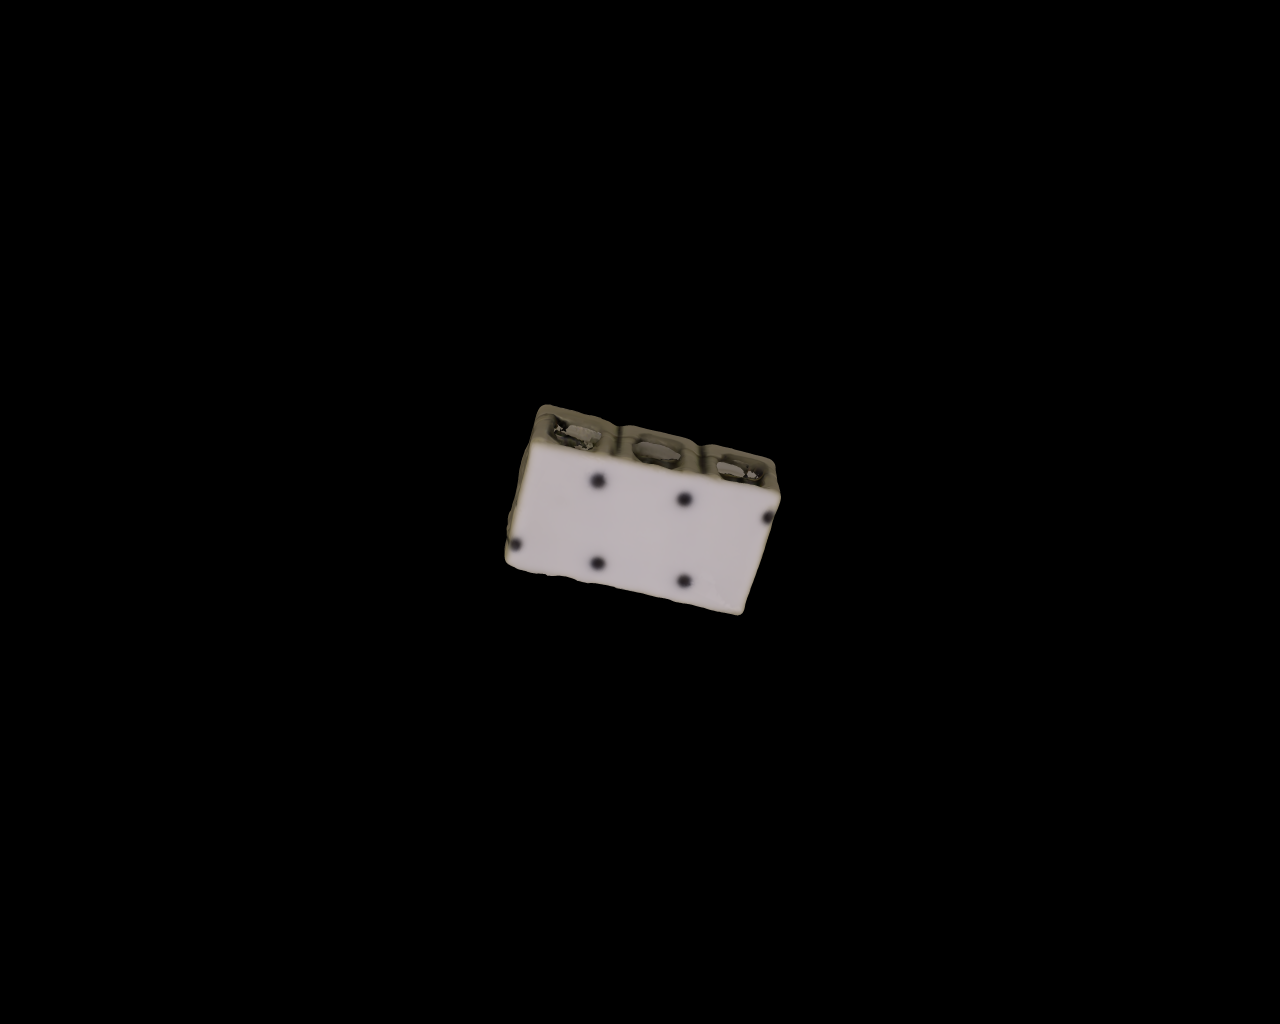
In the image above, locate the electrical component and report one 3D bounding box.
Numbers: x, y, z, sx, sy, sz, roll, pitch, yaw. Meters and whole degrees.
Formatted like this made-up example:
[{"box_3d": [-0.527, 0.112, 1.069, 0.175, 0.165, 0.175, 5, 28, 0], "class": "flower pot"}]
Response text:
[{"box_3d": [0.001, -0.003, 0.650, 0.150, 0.089, 0.062, 14, 26, -7], "class": "electrical component"}]
